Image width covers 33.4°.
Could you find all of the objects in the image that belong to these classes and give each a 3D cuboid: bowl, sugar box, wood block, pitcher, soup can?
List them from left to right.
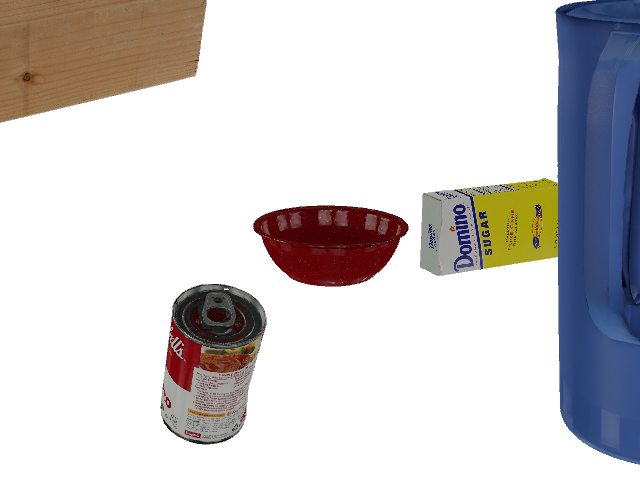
[{"bbox_3d":[-0.202,-0.166,0.837,0.205,0.091,0.090,-20,51,-34],"label":"wood block"},{"bbox_3d":[-0.081,0.092,0.790,0.068,0.102,0.068,8,36,-6],"label":"soup can"},{"bbox_3d":[0.011,0.008,1.111,0.162,0.055,0.162,0,16,0],"label":"bowl"},{"bbox_3d":[0.203,-0.017,1.255,0.175,0.093,0.048,-9,19,-27],"label":"sugar box"},{"bbox_3d":[0.181,-0.005,0.561,0.149,0.243,0.145,-4,18,-10],"label":"pitcher"}]
